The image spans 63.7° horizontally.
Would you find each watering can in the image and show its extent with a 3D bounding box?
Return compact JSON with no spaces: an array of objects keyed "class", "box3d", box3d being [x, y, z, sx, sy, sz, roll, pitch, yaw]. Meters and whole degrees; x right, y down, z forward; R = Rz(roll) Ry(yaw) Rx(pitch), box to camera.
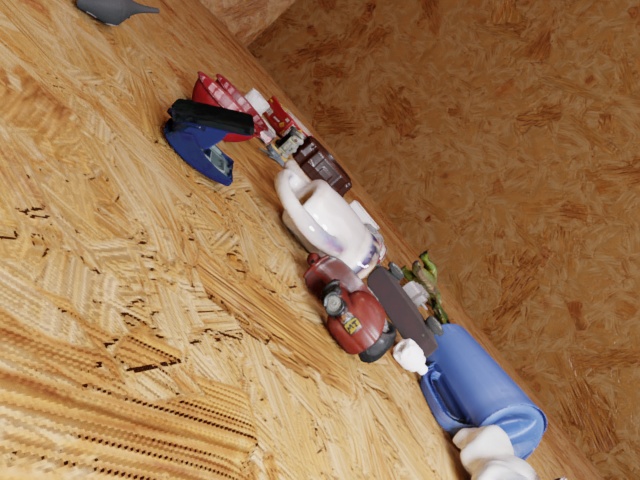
[{"class":"watering can","box3d":[0.003,-0.047,0.927,0.103,0.222,0.353,-40,16,11]}]

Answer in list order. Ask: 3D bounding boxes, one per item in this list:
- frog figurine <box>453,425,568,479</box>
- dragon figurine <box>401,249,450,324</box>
[{"class":"frog figurine","box3d":[0.233,0.315,0.673,0.160,0.123,0.136,18,-3,44]},{"class":"dragon figurine","box3d":[0.347,0.161,1.594,0.121,0.244,0.410,-32,-5,10]}]
